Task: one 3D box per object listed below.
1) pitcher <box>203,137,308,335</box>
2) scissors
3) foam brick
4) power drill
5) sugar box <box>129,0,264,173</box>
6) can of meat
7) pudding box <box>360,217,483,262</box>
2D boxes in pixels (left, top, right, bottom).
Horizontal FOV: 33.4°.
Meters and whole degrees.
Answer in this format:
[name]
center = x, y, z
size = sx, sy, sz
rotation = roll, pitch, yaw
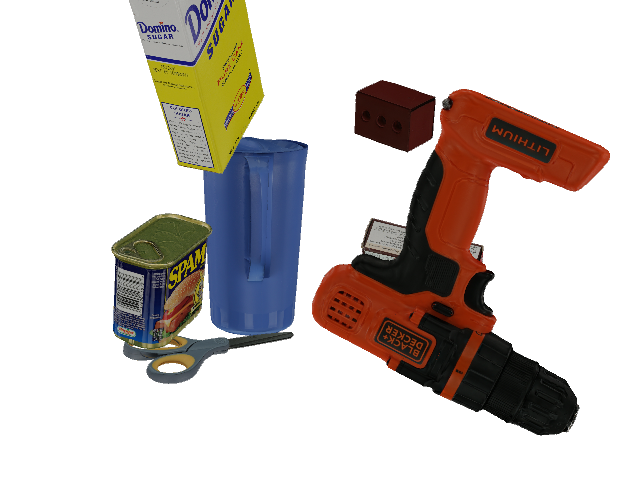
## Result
[pitcher]
center = -0.084, -0.006, 1.342
size = 0.145, 0.243, 0.148
rotation = 11, 16, 36
[scissors]
center = -0.115, 0.126, 1.178
size = 0.201, 0.016, 0.096
rotation = 2, 26, -18
[foam brick]
center = 0.083, -0.141, 1.201
size = 0.078, 0.053, 0.051
rotation = 23, 37, 33
[power drill]
center = 0.107, 0.013, 0.675
size = 0.184, 0.188, 0.057
rotation = 26, 11, 8
[sugar box]
center = -0.086, -0.143, 0.782
size = 0.048, 0.093, 0.176
rotation = 13, -35, 15
[can of meat]
center = -0.139, 0.035, 0.930
size = 0.057, 0.084, 0.102
rotation = 15, 26, 16
[pudding box]
center = 0.098, 0.027, 1.026
size = 0.113, 0.039, 0.090
rotation = 13, -29, 14
